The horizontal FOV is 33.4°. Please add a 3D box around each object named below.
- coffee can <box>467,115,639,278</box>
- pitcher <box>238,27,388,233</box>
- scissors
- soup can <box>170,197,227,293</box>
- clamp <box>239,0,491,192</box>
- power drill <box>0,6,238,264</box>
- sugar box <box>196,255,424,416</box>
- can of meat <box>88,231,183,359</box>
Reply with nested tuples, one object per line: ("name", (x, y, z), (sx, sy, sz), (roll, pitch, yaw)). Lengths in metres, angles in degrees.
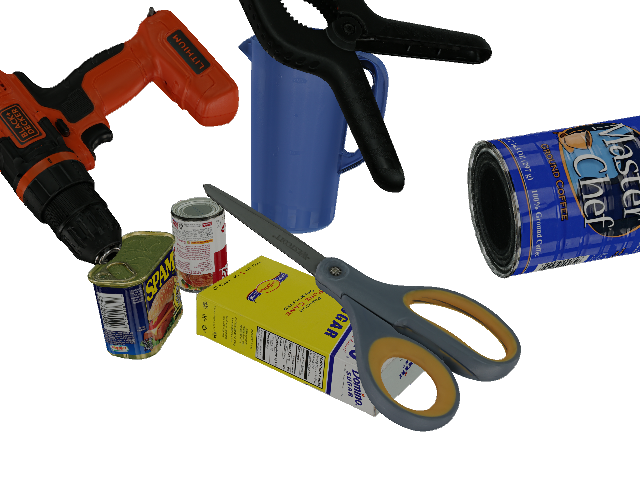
("coffee can", (0.192, -0.034, 0.788), (0.140, 0.103, 0.103), (-10, 1, -8))
("pitcher", (-0.016, -0.135, 1.322), (0.144, 0.243, 0.149), (-10, 27, -29))
("scissors", (0.006, 0.036, 0.570), (0.202, 0.096, 0.016), (22, -40, 11))
("soup can", (-0.151, 0.005, 1.329), (0.068, 0.102, 0.068), (-1, 25, 0))
("clamp", (0.016, -0.141, 0.800), (0.210, 0.164, 0.036), (31, -30, -6))
("power drill", (-0.157, -0.088, 0.818), (0.187, 0.184, 0.057), (-32, -16, -28))
("sugar box", (-0.005, 0.072, 0.861), (0.176, 0.048, 0.093), (18, 31, 29))
("can of meat", (-0.170, 0.051, 1.002), (0.057, 0.084, 0.102), (2, 27, 15))
